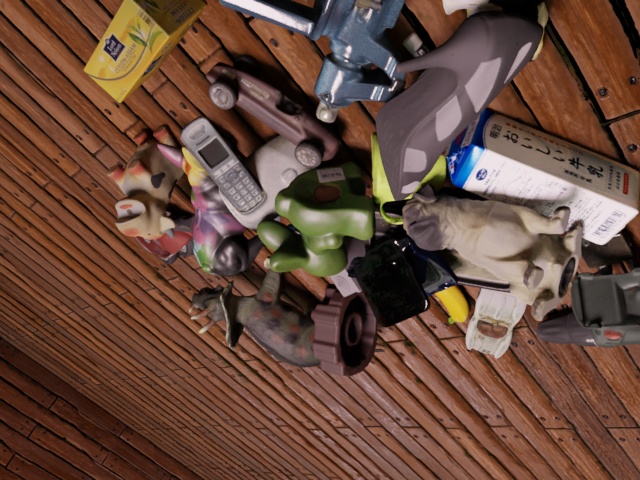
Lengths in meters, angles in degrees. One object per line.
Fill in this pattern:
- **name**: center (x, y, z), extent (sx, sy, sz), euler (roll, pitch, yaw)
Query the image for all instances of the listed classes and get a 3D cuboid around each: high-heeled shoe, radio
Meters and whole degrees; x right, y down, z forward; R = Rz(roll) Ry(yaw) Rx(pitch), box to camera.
- **high-heeled shoe**: center (0.143, -0.134, 0.585), extent (0.145, 0.086, 0.248), euler (-15, 152, -4)
- **radio**: center (0.181, -0.006, 0.795), extent (0.230, 0.073, 0.130), euler (8, 138, 23)

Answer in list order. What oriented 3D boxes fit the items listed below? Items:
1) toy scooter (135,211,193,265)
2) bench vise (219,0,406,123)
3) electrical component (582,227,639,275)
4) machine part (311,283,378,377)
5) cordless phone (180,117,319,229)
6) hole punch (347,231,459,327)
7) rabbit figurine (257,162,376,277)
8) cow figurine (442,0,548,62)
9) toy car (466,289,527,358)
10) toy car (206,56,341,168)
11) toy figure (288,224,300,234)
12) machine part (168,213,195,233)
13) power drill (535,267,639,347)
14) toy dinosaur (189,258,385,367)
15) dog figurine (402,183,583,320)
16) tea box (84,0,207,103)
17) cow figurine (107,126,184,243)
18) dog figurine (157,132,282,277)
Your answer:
- **toy scooter**: center (-0.317, -0.017, 1.080), extent (0.135, 0.075, 0.184), euler (45, 144, -19)
- **bench vise**: center (-0.009, -0.245, 0.582), extent (0.241, 0.129, 0.223), euler (15, 136, -13)
- **electrical component**: center (0.380, 0.018, 0.728), extent (0.078, 0.045, 0.102), euler (-10, 129, 40)
- **machine part**: center (0.049, 0.160, 0.982), extent (0.056, 0.179, 0.179), euler (4, 136, 33)
- **cordless phone**: center (-0.100, -0.121, 0.781), extent (0.146, 0.089, 0.184), euler (-36, 119, 2)
- **hole punch**: center (0.122, 0.050, 0.783), extent (0.142, 0.092, 0.116), euler (-36, 80, 52)
- **rabbit figurine**: center (-0.002, -0.002, 0.760), extent (0.159, 0.121, 0.170), euler (-15, 138, -13)
- **cow figurine**: center (0.171, -0.246, 0.531), extent (0.098, 0.068, 0.167), euler (-2, 137, 24)
- **toy car**: center (0.292, 0.128, 0.897), extent (0.074, 0.056, 0.201), euler (15, 141, 15)
- **toy car**: center (-0.058, -0.179, 0.728), extent (0.202, 0.089, 0.053), euler (35, 142, -8)
- **toy figure**: center (0.004, 0.017, 0.941), extent (0.154, 0.058, 0.064), euler (39, 135, -7)
- **machine part**: center (-0.226, -0.030, 0.969), extent (0.084, 0.039, 0.139), euler (-2, 177, 35)
- **power drill**: center (0.403, 0.107, 0.744), extent (0.232, 0.086, 0.207), euler (-9, 151, 30)
- **toy dinosaur**: center (-0.061, 0.177, 1.053), extent (0.405, 0.192, 0.131), euler (30, 144, -2)
- **dog figurine**: center (0.212, 0.005, 0.678), extent (0.191, 0.121, 0.172), euler (21, 159, 42)
- **tea box**: center (-0.237, -0.270, 0.722), extent (0.068, 0.098, 0.170), euler (44, 141, -20)
- **cow figurine**: center (-0.279, -0.082, 0.883), extent (0.086, 0.195, 0.127), euler (-13, 132, 25)
- **dog figurine**: center (-0.179, -0.064, 0.865), extent (0.109, 0.191, 0.219), euler (16, 158, 44)
